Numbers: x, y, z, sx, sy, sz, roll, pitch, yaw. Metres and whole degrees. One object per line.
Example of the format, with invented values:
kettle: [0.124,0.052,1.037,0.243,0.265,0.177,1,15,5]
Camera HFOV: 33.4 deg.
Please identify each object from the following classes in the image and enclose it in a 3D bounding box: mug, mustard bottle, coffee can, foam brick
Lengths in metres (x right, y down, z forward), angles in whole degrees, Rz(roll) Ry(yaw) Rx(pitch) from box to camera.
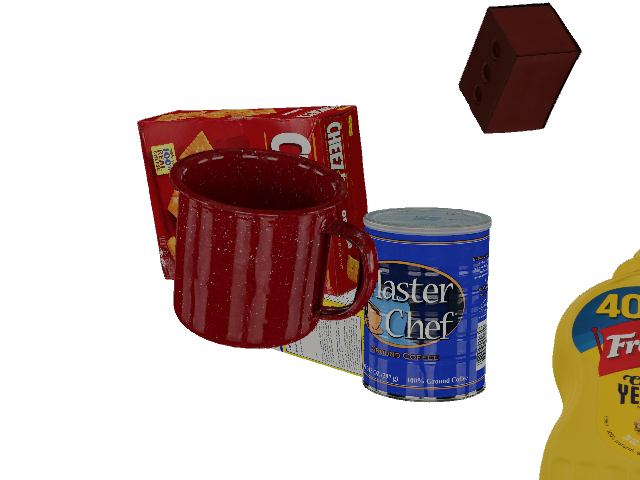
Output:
mug: [-0.025,0.007,0.564,0.117,0.081,0.093,15,25,18]
mustard bottle: [0.166,0.071,0.543,0.096,0.058,0.191,7,41,13]
coffee can: [0.086,0.049,0.871,0.103,0.140,0.103,0,10,0]
foam brick: [0.138,-0.121,0.753,0.051,0.053,0.078,-9,-36,-19]

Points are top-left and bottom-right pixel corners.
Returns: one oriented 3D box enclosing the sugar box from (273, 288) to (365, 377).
sugar box: [-0.014,0.083,1.170,0.176,0.093,0.048,17,37,30]

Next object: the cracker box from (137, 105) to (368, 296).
cracker box: [-0.063,-0.039,0.999,0.214,0.164,0.071,4,18,35]
